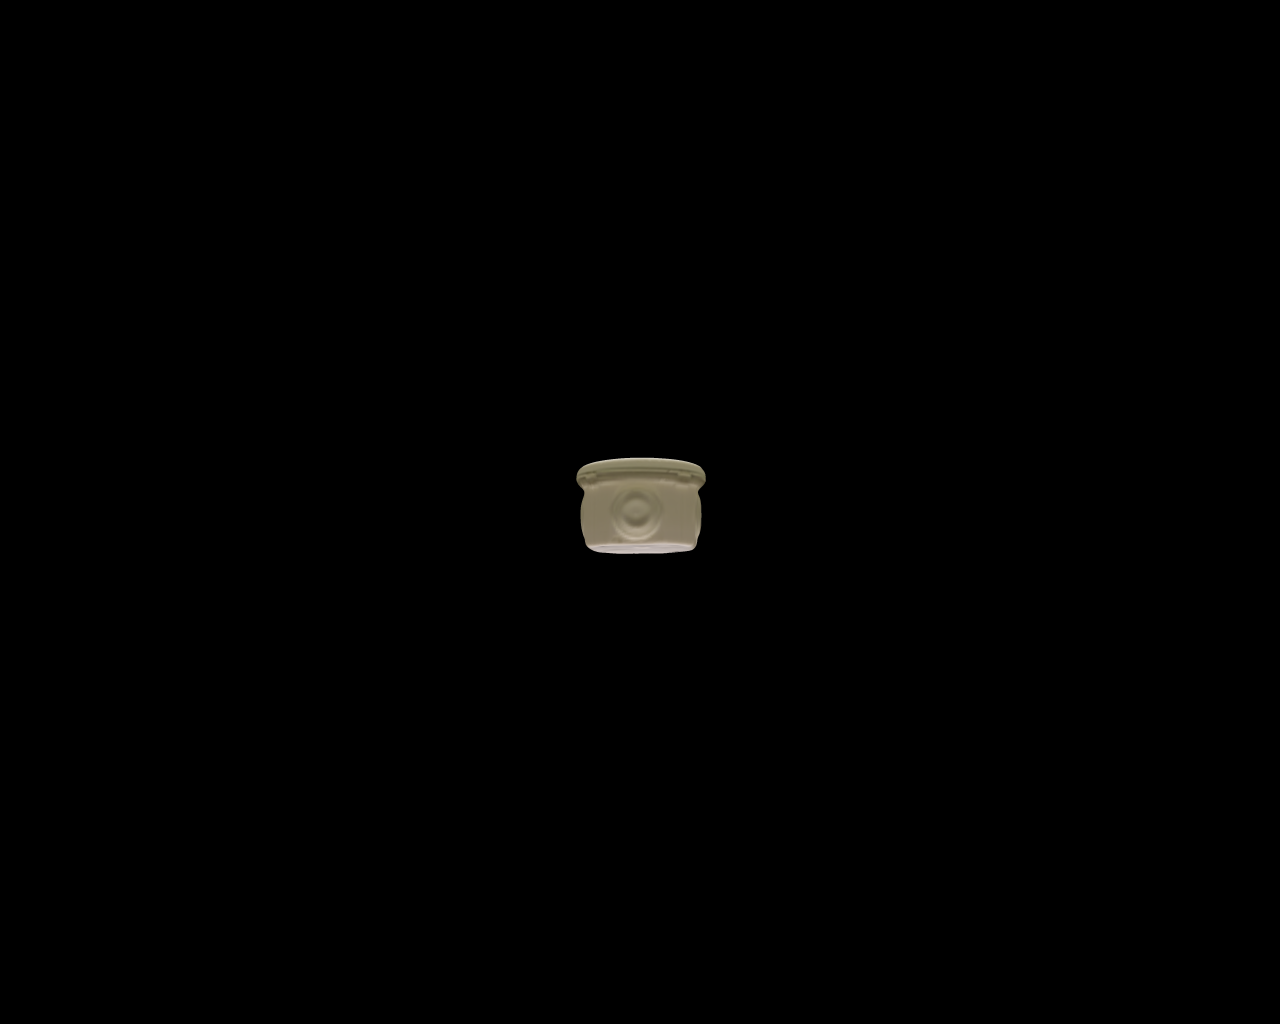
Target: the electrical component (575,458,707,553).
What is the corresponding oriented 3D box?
[{"bbox_3d":[0.001,-0.003,0.650,0.080,0.051,0.080,0,-7,0],"label":"electrical component"}]
